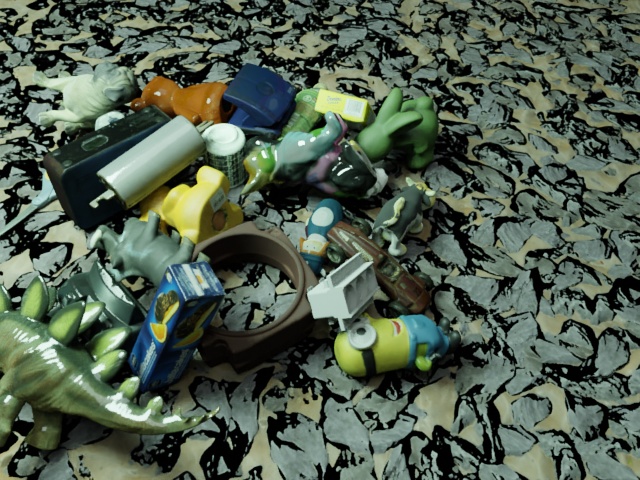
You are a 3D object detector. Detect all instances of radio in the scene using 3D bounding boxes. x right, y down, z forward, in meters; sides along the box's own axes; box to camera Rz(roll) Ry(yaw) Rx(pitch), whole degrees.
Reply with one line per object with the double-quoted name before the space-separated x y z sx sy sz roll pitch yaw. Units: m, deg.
"radio" -0.348 -0.131 0.936 0.229 0.131 0.073 -37 56 -27

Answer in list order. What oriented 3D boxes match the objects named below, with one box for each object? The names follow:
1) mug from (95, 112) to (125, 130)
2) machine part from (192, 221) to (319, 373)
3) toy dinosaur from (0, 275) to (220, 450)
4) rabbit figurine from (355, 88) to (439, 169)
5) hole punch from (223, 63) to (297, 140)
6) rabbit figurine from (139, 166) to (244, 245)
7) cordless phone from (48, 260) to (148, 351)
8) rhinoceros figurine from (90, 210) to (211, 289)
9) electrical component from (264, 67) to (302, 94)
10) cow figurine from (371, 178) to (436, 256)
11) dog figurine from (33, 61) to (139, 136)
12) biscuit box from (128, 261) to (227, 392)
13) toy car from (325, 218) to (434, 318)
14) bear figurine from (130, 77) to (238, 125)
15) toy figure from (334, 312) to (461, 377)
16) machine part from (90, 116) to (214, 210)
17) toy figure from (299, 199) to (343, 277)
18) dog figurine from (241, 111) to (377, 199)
"mug" -0.383 -0.177 0.989 0.109 0.107 0.081 -27 58 -24
"machine part" -0.115 0.081 0.823 0.201 0.087 0.202 -26 61 -19
"toy dinosaur" -0.351 0.163 0.691 0.472 0.105 0.198 25 81 15
"rabbit figurine" 0.143 -0.195 1.009 0.170 0.159 0.121 -27 69 -29
"hole punch" -0.112 -0.262 1.009 0.116 0.092 0.142 13 51 15
"rabbit figurine" -0.240 -0.040 0.912 0.173 0.121 0.162 18 62 26
"cordless phone" -0.354 0.134 0.787 0.184 0.088 0.147 -41 67 -16
"rhinoceros figurine" -0.250 0.022 0.784 0.191 0.073 0.112 25 74 27
"electrical component" -0.121 -0.303 1.135 0.134 0.058 0.115 31 55 18
"cow figurine" 0.152 -0.057 0.944 0.068 0.098 0.167 26 55 22
"dog figurine" -0.406 -0.268 1.013 0.191 0.121 0.172 -5 16 11
"biscuit box" -0.197 0.120 0.721 0.059 0.202 0.063 -5 48 -43
"toy car" 0.098 0.043 0.872 0.202 0.053 0.089 44 63 7
"bear figurine" -0.262 -0.256 1.071 0.196 0.131 0.120 4 49 22
"toy figure" 0.112 0.155 0.791 0.180 0.082 0.089 1 93 -14
"machine part" -0.275 -0.129 0.888 0.079 0.079 0.243 39 69 23
"toy figure" -0.003 -0.002 0.919 0.064 0.057 0.154 -11 44 38
"dog figurine" -0.032 -0.122 0.950 0.219 0.191 0.108 -30 10 17
